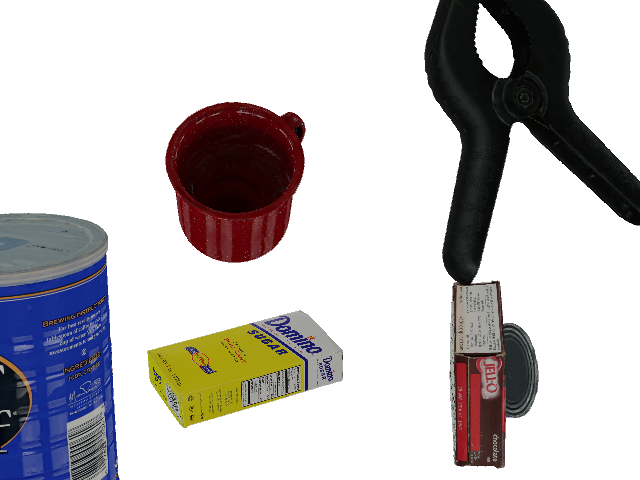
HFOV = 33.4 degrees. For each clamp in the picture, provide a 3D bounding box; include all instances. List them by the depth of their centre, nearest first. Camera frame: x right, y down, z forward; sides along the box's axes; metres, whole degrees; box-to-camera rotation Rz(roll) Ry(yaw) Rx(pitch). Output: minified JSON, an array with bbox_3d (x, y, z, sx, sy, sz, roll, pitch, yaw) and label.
[{"bbox_3d":[0.093,-0.063,0.559,0.120,0.171,0.039,-27,2,-19],"label":"clamp"}]

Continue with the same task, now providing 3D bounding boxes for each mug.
[{"bbox_3d":[-0.053,-0.045,0.754,0.093,0.117,0.081,36,-25,13],"label":"mug"}]

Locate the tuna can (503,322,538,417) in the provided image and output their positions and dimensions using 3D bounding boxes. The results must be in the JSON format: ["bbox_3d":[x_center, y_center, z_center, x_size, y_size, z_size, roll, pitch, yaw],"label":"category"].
[{"bbox_3d":[0.162,0.119,0.974,0.034,0.086,0.085,-10,-6,41],"label":"tuna can"}]

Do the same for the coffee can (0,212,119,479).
[{"bbox_3d":[-0.156,0.066,0.540,0.103,0.140,0.103,0,17,0],"label":"coffee can"}]

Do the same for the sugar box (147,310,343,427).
[{"bbox_3d":[-0.075,0.125,1.074,0.176,0.048,0.093,-16,31,-23],"label":"sugar box"}]

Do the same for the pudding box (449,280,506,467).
[{"bbox_3d":[0.111,0.091,0.753,0.039,0.090,0.113,0,24,5],"label":"pudding box"}]
